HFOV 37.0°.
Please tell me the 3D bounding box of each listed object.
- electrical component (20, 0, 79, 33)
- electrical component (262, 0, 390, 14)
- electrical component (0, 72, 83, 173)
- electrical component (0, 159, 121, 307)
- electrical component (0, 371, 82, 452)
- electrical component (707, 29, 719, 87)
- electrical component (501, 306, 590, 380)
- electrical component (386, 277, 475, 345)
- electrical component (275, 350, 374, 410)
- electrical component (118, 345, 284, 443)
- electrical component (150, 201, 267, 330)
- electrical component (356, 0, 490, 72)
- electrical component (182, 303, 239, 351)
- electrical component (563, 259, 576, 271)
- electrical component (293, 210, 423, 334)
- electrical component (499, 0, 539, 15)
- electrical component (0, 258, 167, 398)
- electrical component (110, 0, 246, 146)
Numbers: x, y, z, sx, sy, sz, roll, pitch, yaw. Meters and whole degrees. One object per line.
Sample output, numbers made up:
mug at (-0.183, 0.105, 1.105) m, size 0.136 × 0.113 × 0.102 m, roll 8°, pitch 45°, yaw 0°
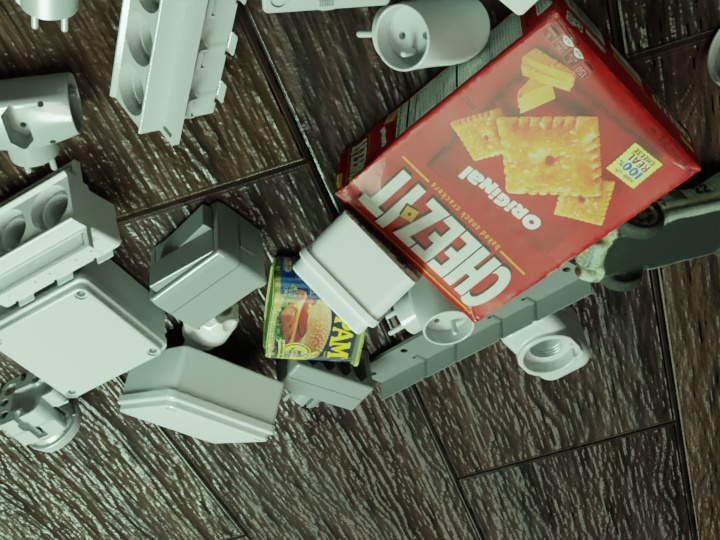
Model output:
electrical component at (-0.197, -0.186, 0.682) m, size 0.077 × 0.044 × 0.079 m, roll 3°, pitch 135°, yaw -12°
electrical component at (-0.024, -0.212, 0.680) m, size 0.100 × 0.048 × 0.099 m, roll -5°, pitch 136°, yaw -4°
electrical component at (-0.237, -0.100, 0.766) m, size 0.077 × 0.043 × 0.079 m, roll -7°, pitch 136°, yaw -2°
electrical component at (-0.250, -0.020, 0.827) m, size 0.121 × 0.078 × 0.063 m, roll -26°, pitch 151°, yaw 18°
electrical component at (-0.293, 0.131, 0.987) m, size 0.078 × 0.058 × 0.057 m, roll -24°, pitch 132°, yaw 15°
electrical component at (0.294, -0.154, 0.787) m, size 0.057 × 0.058 × 0.078 m, roll 11°, pitch 133°, yaw -23°
electrical component at (0.166, 0.056, 0.983) m, size 0.054 × 0.059 × 0.095 m, roll -31°, pitch 132°, yaw 21°
electrical component at (0.055, 0.030, 0.924) m, size 0.079 × 0.077 × 0.044 m, roll -31°, pitch 133°, yaw 22°
electrical component at (-0.044, 0.103, 1.005) m, size 0.083 × 0.047 × 0.075 m, roll 21°, pitch 129°, yaw -28°
electrical component at (-0.143, 0.113, 0.963) m, size 0.109 × 0.056 × 0.109 m, roll 25°, pitch 157°, yaw -31°
electrical component at (-0.131, -0.002, 0.872) m, size 0.096 × 0.061 × 0.061 m, roll -34°, pitch 131°, yaw 24°
electrical component at (0.035, -0.162, 0.733) m, size 0.079 × 0.077 × 0.043 m, roll 9°, pitch 111°, yaw 36°
electrical component at (-0.134, 0.049, 0.938) m, size 0.043 × 0.043 × 0.062 m, roll 17°, pitch 132°, yaw -25°
electrical component at (0.177, -0.031, 0.905) m, size 0.079 × 0.044 × 0.077 m, roll -8°, pitch 137°, yaw -2°
electrical component at (0.000, 0.000, 0.829) m, size 0.057 × 0.113 × 0.078 m, roll -45°, pitch 88°, yaw 7°
electrical component at (0.101, -0.224, 0.689) m, size 0.100 × 0.048 × 0.100 m, roll 30°, pitch 123°, yaw -32°
electrical component at (-0.237, 0.043, 0.905) m, size 0.109 × 0.056 × 0.108 m, roll -27°, pitch 134°, yaw 18°
electrical component at (-0.120, -0.156, 0.708) m, size 0.063 × 0.078 × 0.121 m, roll -18°, pitch 145°, yaw -35°
